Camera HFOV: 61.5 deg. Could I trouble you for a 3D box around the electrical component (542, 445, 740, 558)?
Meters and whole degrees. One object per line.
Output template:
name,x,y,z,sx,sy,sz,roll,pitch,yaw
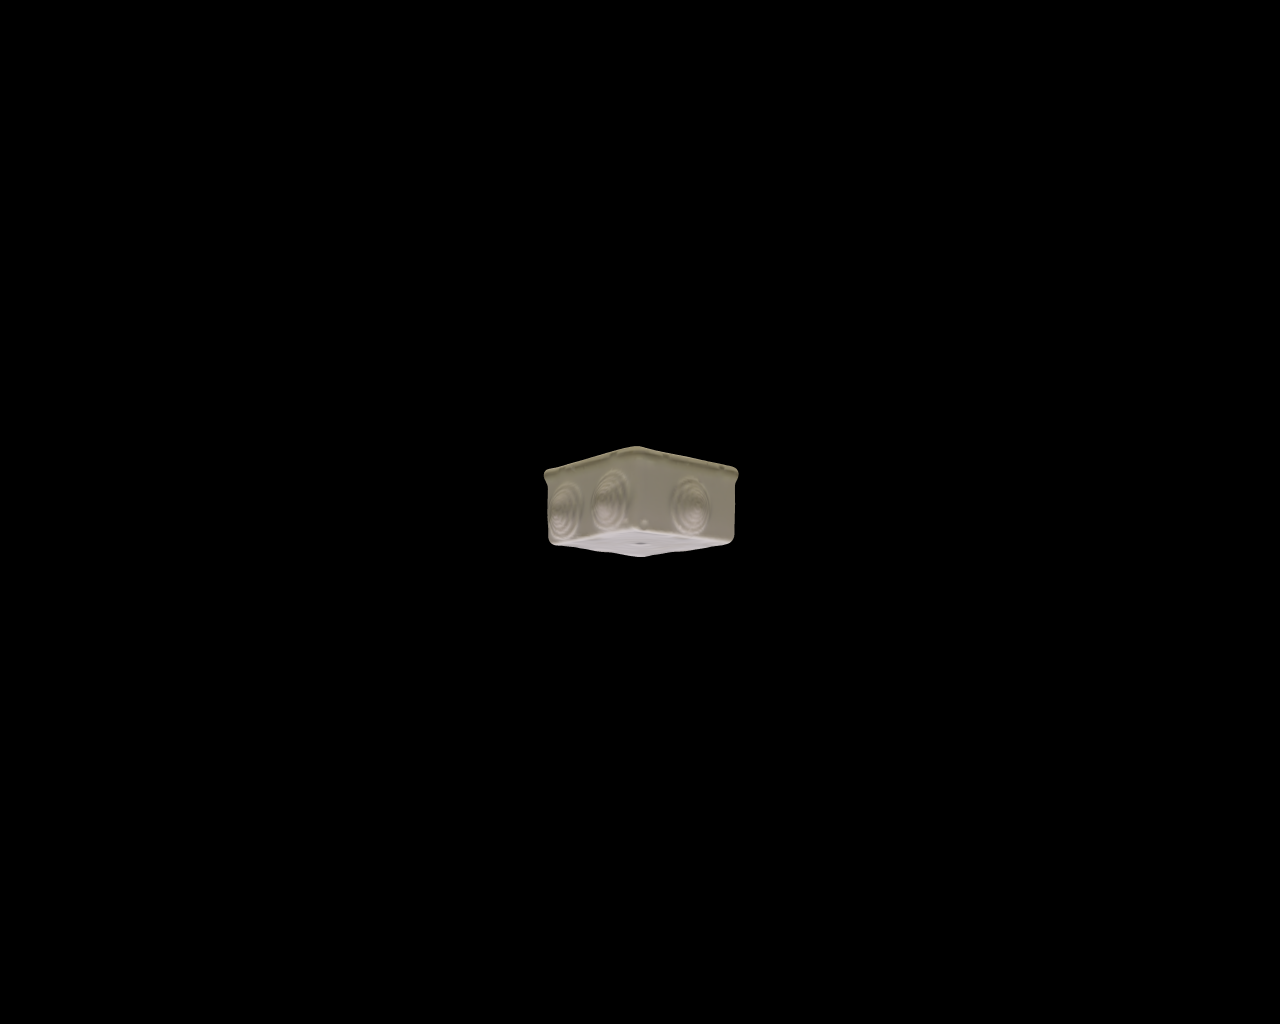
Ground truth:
electrical component,0.001,-0.003,0.650,0.100,0.048,0.099,10,-14,-42
